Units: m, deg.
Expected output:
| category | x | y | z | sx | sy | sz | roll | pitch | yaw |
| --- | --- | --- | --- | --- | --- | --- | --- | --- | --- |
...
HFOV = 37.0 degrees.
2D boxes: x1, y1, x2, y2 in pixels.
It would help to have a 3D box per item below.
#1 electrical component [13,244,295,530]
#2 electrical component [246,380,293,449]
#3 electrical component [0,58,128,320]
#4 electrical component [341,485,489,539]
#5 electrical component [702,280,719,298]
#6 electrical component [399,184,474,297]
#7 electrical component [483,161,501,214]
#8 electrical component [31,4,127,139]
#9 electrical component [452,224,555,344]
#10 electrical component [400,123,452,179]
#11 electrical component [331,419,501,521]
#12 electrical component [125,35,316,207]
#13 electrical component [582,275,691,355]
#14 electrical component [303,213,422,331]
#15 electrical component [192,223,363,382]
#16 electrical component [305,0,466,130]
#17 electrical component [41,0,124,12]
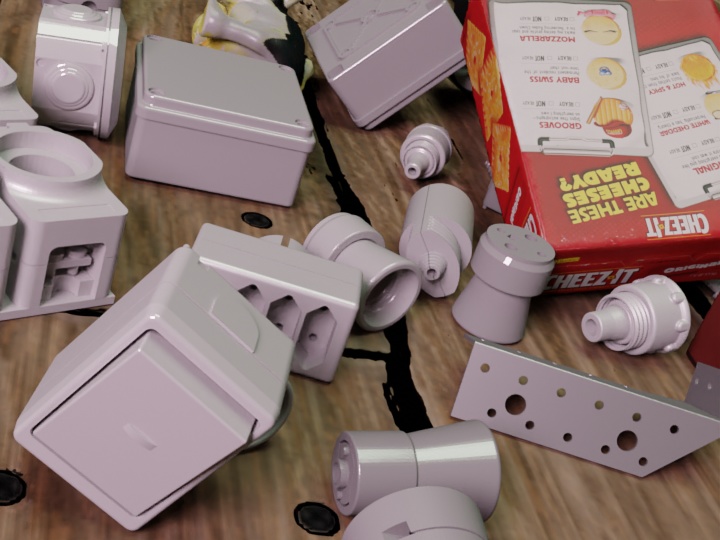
| category | x | y | z | sx | sy | sz | roll | pitch | yaw |
| --- | --- | --- | --- | --- | --- | --- | --- | --- | --- |
| electrical component | -0.080 | 0.050 | 0.401 | 0.062 | 0.096 | 0.061 | 44 | 23 | -17 |
| electrical component | -0.057 | 0.049 | 0.468 | 0.040 | 0.040 | 0.046 | -3 | 30 | -36 |
| electrical component | -0.207 | -0.053 | 0.531 | 0.105 | 0.060 | 0.186 | -9 | 39 | -42 |
| electrical component | 0.024 | 0.114 | 0.388 | 0.055 | 0.055 | 0.047 | 8 | 33 | -21 |
| electrical component | 0.277 | -0.035 | 0.770 | 0.048 | 0.099 | 0.100 | 44 | 33 | 12 |
| electrical component | 0.046 | -0.017 | 0.645 | 0.043 | 0.043 | 0.081 | 19 | 28 | -2 |
| electrical component | 0.136 | -0.065 | 0.771 | 0.096 | 0.061 | 0.062 | 27 | 29 | 14 |
| electrical component | -0.172 | -0.123 | 0.660 | 0.051 | 0.080 | 0.080 | 6 | 30 | -14 |
| electrical component | 0.082 | 0.008 | 0.612 | 0.045 | 0.055 | 0.045 | 15 | 28 | -8 |
| electrical component | 0.045 | -0.081 | 0.770 | 0.035 | 0.035 | 0.061 | 23 | 30 | 6 |
| electrical component | 0.021 | 0.085 | 0.452 | 0.065 | 0.044 | 0.044 | 3 | 32 | -20 |
| electrical component | -0.092 | -0.096 | 0.686 | 0.109 | 0.056 | 0.108 | 10 | 29 | -18 |
| electrical component | 0.160 | 0.029 | 0.637 | 0.062 | 0.048 | 0.048 | -8 | 38 | -30 |
| electrical component | 0.000 | 0.000 | 0.585 | 0.045 | 0.045 | 0.055 | -8 | 38 | -41 |
| electrical component | -0.044 | 0.007 | 0.542 | 0.083 | 0.047 | 0.075 | 17 | 28 | -5 |
| electrical component | 0.022 | -0.178 | 0.843 | 0.056 | 0.109 | 0.108 | 51 | 9 | -34 |
| electrical component | -0.215 | -0.226 | 0.836 | 0.054 | 0.059 | 0.095 | 6 | 31 | -25 |
